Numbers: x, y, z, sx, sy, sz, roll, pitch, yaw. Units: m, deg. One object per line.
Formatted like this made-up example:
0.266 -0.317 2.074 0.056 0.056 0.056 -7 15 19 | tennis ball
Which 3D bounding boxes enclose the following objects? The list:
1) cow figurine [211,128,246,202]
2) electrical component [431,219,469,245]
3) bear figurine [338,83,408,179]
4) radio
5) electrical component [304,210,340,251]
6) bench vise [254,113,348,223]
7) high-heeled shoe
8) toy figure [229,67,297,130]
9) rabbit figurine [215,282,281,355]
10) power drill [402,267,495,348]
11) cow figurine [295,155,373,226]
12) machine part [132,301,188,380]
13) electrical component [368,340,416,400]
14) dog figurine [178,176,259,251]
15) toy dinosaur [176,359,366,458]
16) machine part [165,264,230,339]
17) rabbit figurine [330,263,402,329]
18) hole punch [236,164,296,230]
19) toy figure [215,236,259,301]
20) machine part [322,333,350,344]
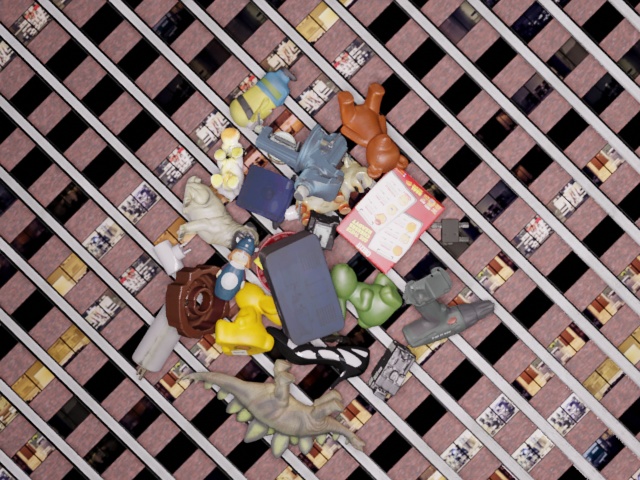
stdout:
-0.210 -0.180 1.289 0.068 0.098 0.167 1 68 6 | cow figurine
0.319 -0.020 1.320 0.094 0.021 0.063 1 91 -1 | electrical component
0.123 -0.247 1.239 0.120 0.131 0.196 -17 56 -13 | bear figurine
-0.040 0.106 1.175 0.131 0.073 0.229 -21 103 -16 | radio
-0.003 -0.004 1.249 0.075 0.048 0.119 11 115 -8 | electrical component
-0.051 -0.185 1.207 0.241 0.128 0.223 28 63 4 | bench vise
-0.001 0.253 1.305 0.249 0.086 0.145 39 60 14 | high-heeled shoe
-0.137 -0.342 1.289 0.089 0.082 0.180 44 95 11 | toy figure
-0.163 0.175 1.264 0.162 0.121 0.173 -8 56 11 | rabbit figurine
0.289 0.153 1.253 0.232 0.207 0.086 -27 49 5 | power drill
0.035 -0.123 1.281 0.195 0.085 0.127 -19 51 14 | cow figurine
-0.375 0.225 1.291 0.079 0.079 0.243 31 90 0 | machine part
0.168 0.309 1.274 0.058 0.115 0.134 32 90 4 | electrical component
-0.236 -0.058 1.291 0.190 0.121 0.172 7 94 -14 | dog figurine
-0.110 0.395 1.282 0.472 0.105 0.198 28 94 4 | toy dinosaur
-0.283 0.141 1.249 0.056 0.179 0.179 3 90 32 | machine part
0.083 0.124 1.275 0.170 0.121 0.159 37 112 -15 | rabbit figurine
-0.128 -0.109 1.270 0.116 0.092 0.142 21 87 16 | hole punch
-0.191 0.064 1.237 0.064 0.058 0.154 20 101 -32 | toy figure
-0.002 0.218 1.266 0.139 0.084 0.039 14 89 20 | machine part
